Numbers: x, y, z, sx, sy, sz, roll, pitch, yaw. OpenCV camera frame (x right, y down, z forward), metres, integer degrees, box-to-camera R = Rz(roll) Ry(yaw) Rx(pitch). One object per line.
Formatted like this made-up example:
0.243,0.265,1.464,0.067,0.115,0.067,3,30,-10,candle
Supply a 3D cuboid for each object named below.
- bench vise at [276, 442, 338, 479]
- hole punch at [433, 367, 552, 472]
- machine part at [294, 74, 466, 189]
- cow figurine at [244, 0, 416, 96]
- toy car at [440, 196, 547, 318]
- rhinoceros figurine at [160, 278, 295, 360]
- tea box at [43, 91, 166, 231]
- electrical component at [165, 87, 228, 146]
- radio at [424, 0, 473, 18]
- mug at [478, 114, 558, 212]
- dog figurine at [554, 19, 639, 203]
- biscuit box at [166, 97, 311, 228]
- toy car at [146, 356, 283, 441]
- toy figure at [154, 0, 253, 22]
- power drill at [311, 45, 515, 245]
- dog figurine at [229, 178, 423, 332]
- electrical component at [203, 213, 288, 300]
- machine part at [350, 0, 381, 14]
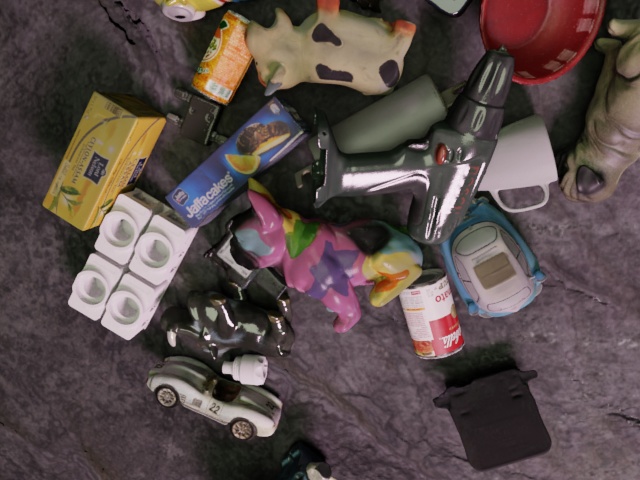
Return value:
-0.066,0.406,0.735,0.223,0.241,0.129,-36,100,30,bench vise
0.242,0.241,0.734,0.142,0.092,0.116,-22,69,14,hole punch
0.074,-0.131,0.669,0.243,0.079,0.079,-27,98,14,machine part
0.005,-0.224,0.648,0.195,0.085,0.127,13,105,-8,cow figurine
0.216,0.030,0.673,0.109,0.103,0.161,-28,99,12,toy car
-0.128,0.117,0.759,0.190,0.073,0.112,9,114,4,rhinoceros figurine
-0.283,-0.105,0.713,0.068,0.098,0.169,31,106,0,tea box
-0.158,-0.163,0.721,0.094,0.021,0.063,25,104,2,electrical component
0.155,-0.365,0.554,0.131,0.073,0.229,33,113,0,radio
0.228,-0.087,0.659,0.107,0.081,0.109,-13,94,22,mug
0.342,-0.128,0.590,0.121,0.172,0.190,19,97,14,dog figurine
-0.108,-0.099,0.708,0.202,0.063,0.059,-40,93,14,biscuit box
-0.153,0.225,0.780,0.202,0.073,0.056,23,108,2,toy car
-0.124,-0.327,0.652,0.180,0.082,0.089,-15,81,18,toy figure
0.093,-0.105,0.602,0.207,0.086,0.231,-1,122,-11,power drill
-0.001,-0.002,0.668,0.191,0.108,0.219,-38,108,8,dog figurine
-0.092,0.027,0.741,0.119,0.048,0.075,36,105,-2,electrical component
0.071,-0.347,0.643,0.084,0.039,0.138,17,102,-5,machine part
